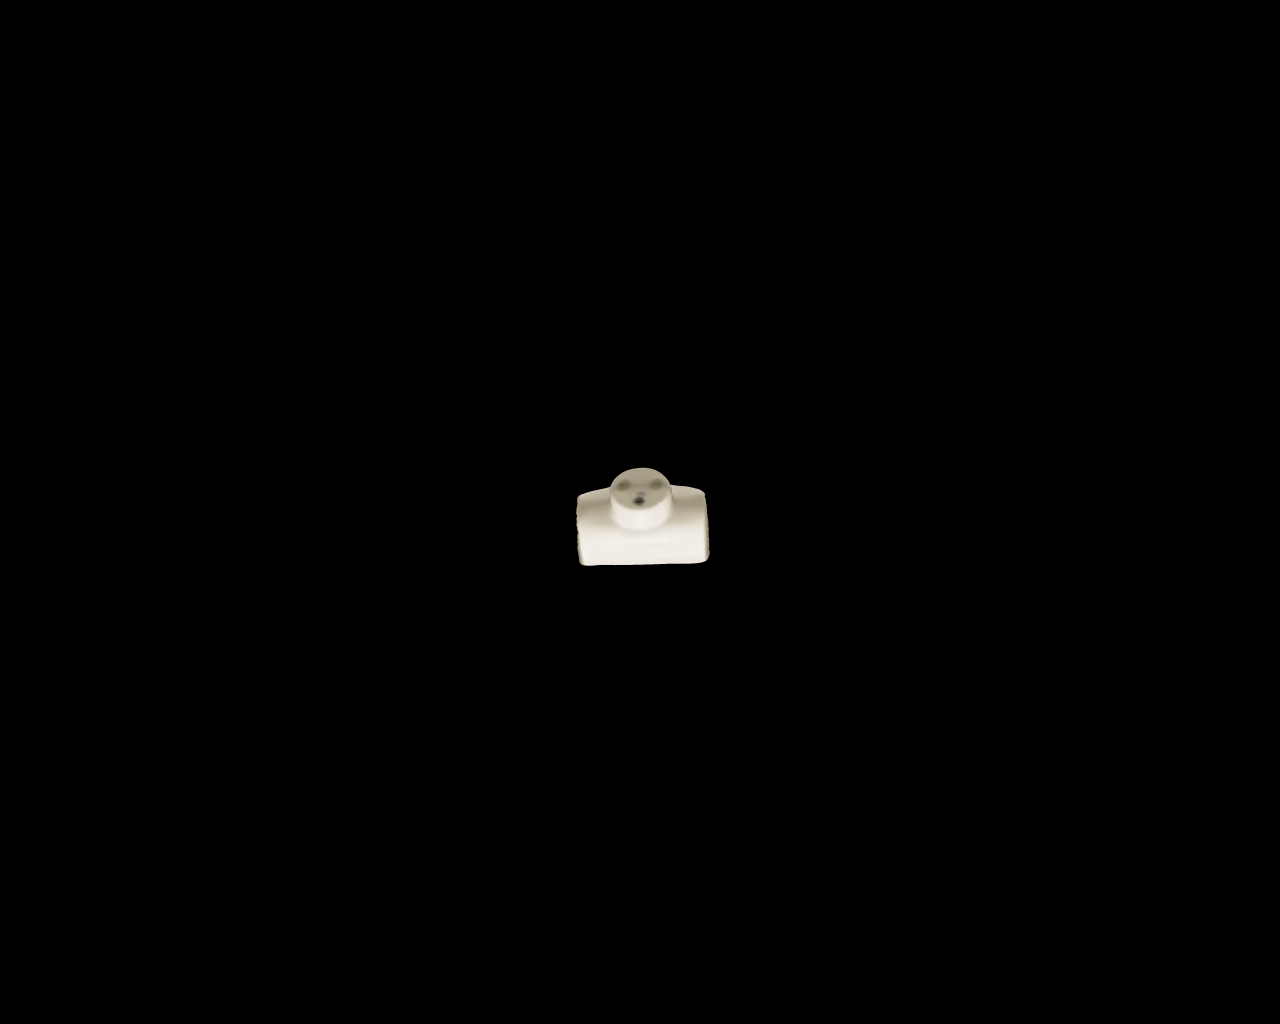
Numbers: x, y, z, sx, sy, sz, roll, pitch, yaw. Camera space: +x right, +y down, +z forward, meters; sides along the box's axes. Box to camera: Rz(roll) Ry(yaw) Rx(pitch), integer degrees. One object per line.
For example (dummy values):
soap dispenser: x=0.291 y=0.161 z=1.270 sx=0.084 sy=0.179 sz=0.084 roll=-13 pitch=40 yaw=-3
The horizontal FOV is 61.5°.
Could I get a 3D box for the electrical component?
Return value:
electrical component: x=0.001 y=-0.003 z=0.650 sx=0.077 sy=0.043 sz=0.079 roll=-2 pitch=-43 yaw=2
